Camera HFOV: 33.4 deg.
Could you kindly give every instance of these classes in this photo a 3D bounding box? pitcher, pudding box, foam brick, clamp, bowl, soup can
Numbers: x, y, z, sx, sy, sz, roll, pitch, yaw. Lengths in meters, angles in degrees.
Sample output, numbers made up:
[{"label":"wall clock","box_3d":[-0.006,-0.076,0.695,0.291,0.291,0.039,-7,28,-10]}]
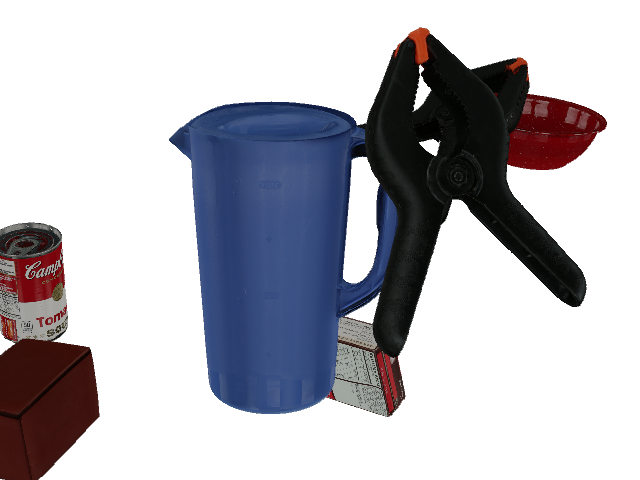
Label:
[{"label":"pitcher","box_3d":[-0.029,0.014,0.869,0.144,0.243,0.149,-13,24,-33]},{"label":"pudding box","box_3d":[0.024,0.118,1.056,0.114,0.090,0.039,12,41,32]},{"label":"foam brick","box_3d":[-0.180,0.103,0.657,0.053,0.051,0.078,7,28,21]},{"label":"clamp","box_3d":[0.061,-0.023,0.569,0.120,0.171,0.039,-23,-2,-18]},{"label":"clamp","box_3d":[0.122,-0.098,0.987,0.209,0.036,0.165,-32,48,-13]},{"label":"bowl","box_3d":[0.237,-0.120,1.204,0.162,0.055,0.162,5,23,-2]},{"label":"soup can","box_3d":[-0.284,0.043,1.044,0.068,0.102,0.068,2,28,-1]}]
